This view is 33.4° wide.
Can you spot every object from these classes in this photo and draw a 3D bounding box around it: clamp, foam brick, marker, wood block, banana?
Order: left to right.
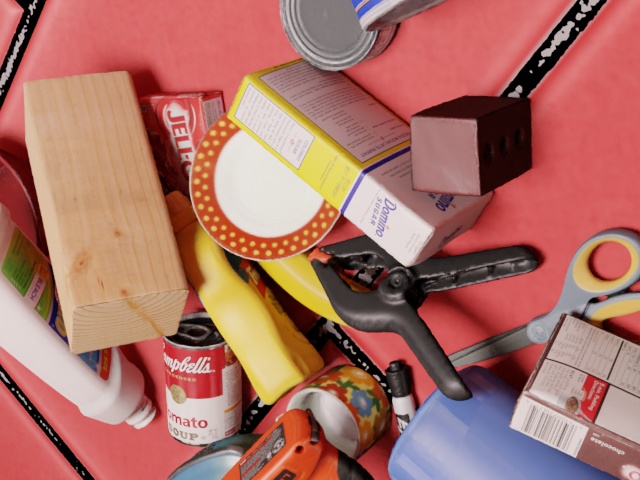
[{"bbox_3d":[-0.178,-0.025,0.869,0.091,0.090,0.206,116,140,-58],"label":"wood block"},{"bbox_3d":[-0.018,0.008,0.860,0.198,0.037,0.070,51,129,9],"label":"banana"},{"bbox_3d":[0.073,0.155,0.862,0.020,0.020,0.121,-4,105,37],"label":"marker"},{"bbox_3d":[0.071,0.031,0.779,0.172,0.120,0.039,30,161,34],"label":"clamp"},{"bbox_3d":[0.102,-0.065,0.717,0.051,0.078,0.053,9,113,35],"label":"foam brick"}]

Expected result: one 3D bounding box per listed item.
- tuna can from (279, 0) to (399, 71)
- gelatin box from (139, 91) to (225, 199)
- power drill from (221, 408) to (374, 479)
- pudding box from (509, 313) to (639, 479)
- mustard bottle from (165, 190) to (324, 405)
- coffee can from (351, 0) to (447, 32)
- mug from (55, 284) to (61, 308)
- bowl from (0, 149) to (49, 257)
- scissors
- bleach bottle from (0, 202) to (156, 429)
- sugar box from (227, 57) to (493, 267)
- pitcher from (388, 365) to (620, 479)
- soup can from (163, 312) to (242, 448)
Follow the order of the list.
[{"bbox_3d":[0.015,-0.167,0.770,0.086,0.033,0.086,14,116,32],"label":"tuna can"},{"bbox_3d":[-0.112,-0.080,0.900,0.073,0.030,0.089,4,110,35],"label":"gelatin box"},{"bbox_3d":[0.008,0.234,0.836,0.187,0.057,0.184,39,99,-19],"label":"power drill"},{"bbox_3d":[0.193,0.106,0.696,0.113,0.089,0.039,25,133,15],"label":"pudding box"},{"bbox_3d":[-0.072,0.042,0.879,0.058,0.096,0.191,-36,83,6],"label":"mustard bottle"},{"bbox_3d":[0.045,-0.219,0.682,0.103,0.102,0.140,-23,93,40],"label":"coffee can"},{"bbox_3d":[-0.178,0.038,0.945,0.093,0.117,0.082,25,124,-18],"label":"mug"},{"bbox_3d":[-0.312,-0.027,1.051,0.162,0.055,0.162,14,116,32],"label":"bowl"},{"bbox_3d":[0.160,0.045,0.756,0.202,0.016,0.096,-8,105,37],"label":"scissors"},{"bbox_3d":[-0.241,0.085,0.991,0.068,0.102,0.250,-28,122,20],"label":"bleach bottle"},{"bbox_3d":[0.029,-0.060,0.763,0.176,0.093,0.048,43,128,16],"label":"sugar box"},{"bbox_3d":[0.175,0.190,0.742,0.243,0.149,0.145,38,146,22],"label":"pitcher"},{"bbox_3d":[-0.104,0.124,0.950,0.069,0.068,0.102,15,117,31],"label":"soup can"}]
